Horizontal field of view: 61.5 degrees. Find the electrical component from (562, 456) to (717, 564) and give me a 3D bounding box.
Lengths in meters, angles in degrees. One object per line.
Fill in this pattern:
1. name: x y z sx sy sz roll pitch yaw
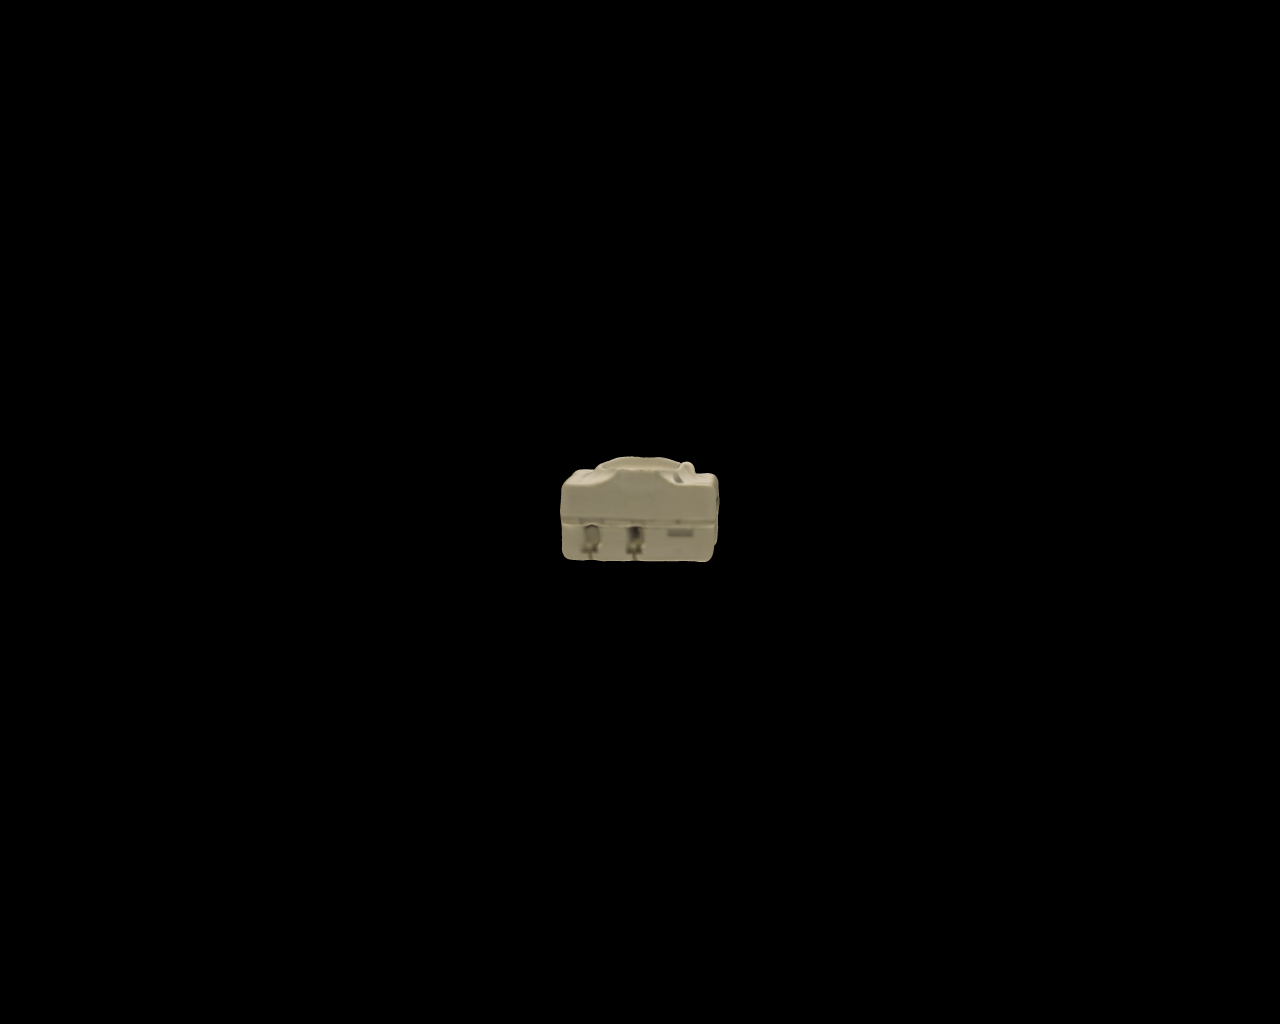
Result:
1. electrical component: 0.001 -0.003 0.650 0.089 0.055 0.050 1 12 7
